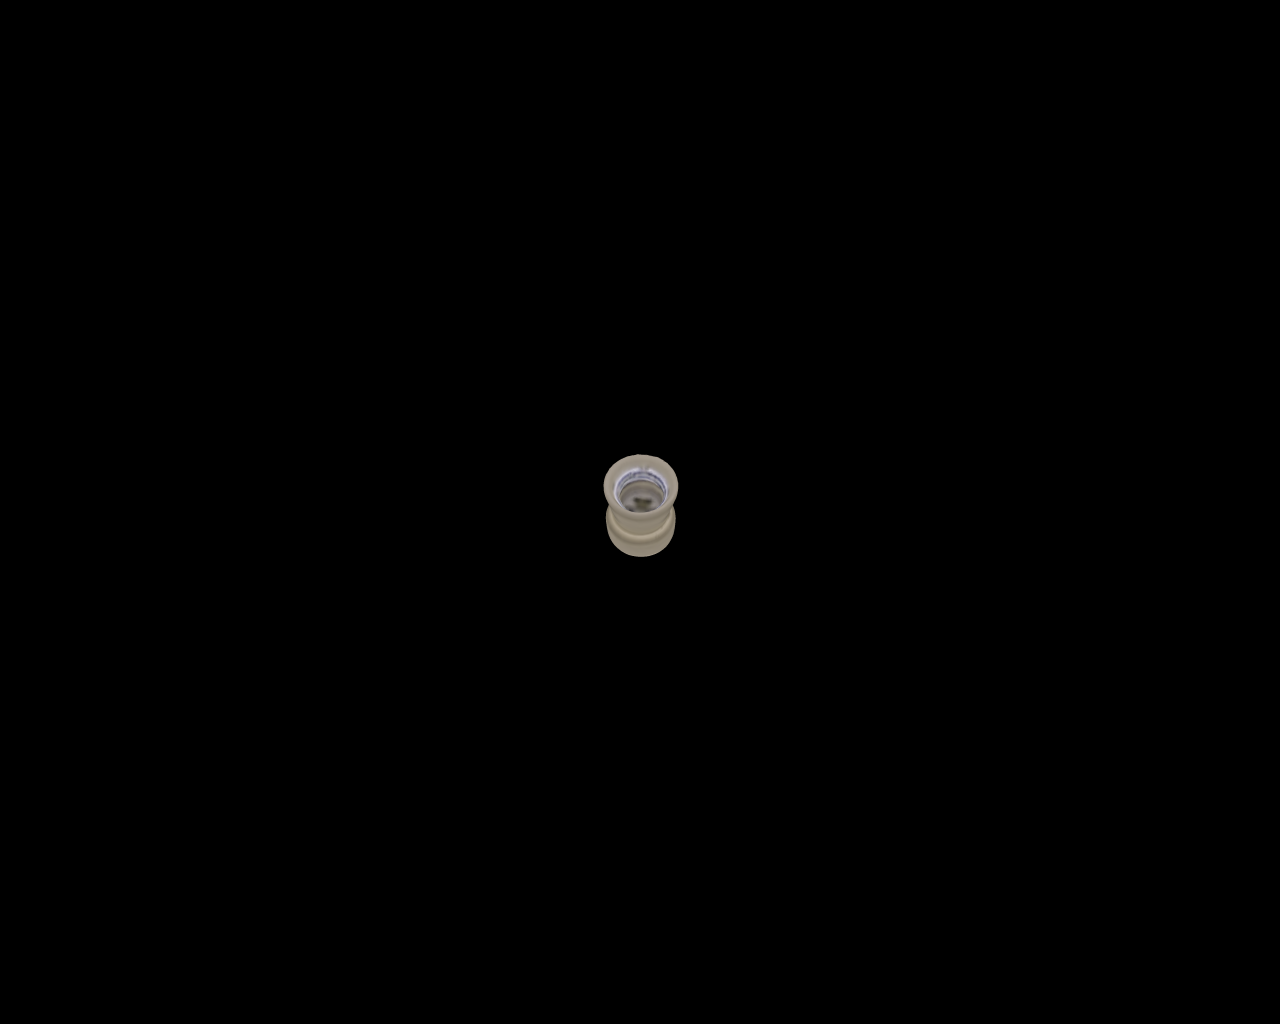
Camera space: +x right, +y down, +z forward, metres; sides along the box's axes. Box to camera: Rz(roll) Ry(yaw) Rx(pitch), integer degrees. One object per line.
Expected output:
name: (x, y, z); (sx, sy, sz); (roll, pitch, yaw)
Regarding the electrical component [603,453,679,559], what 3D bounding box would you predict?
electrical component: (0.001, -0.003, 0.650); (0.045, 0.045, 0.055); (0, -32, 0)
